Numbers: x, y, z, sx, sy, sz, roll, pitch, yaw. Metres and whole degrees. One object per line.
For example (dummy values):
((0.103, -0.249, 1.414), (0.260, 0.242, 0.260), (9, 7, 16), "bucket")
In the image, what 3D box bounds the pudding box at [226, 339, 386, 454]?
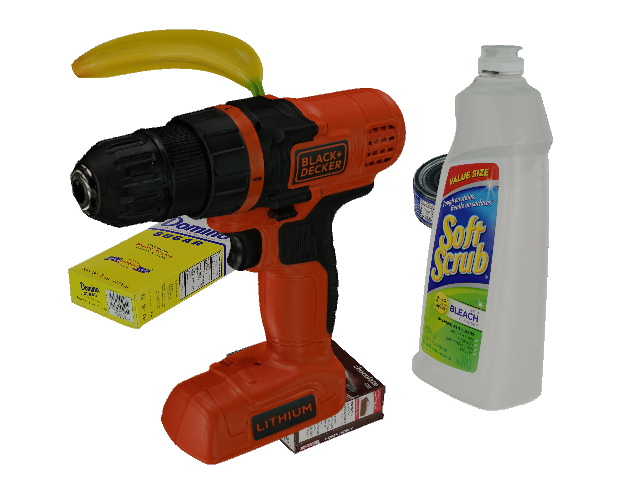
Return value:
((-0.013, 0.121, 0.888), (0.089, 0.039, 0.114), (-18, 35, -27), "pudding box")

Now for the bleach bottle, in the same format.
((0.117, -0.012, 0.762), (0.067, 0.251, 0.103), (-9, 18, -31), "bleach bottle")

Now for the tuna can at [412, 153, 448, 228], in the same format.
((0.125, -0.044, 0.955), (0.086, 0.034, 0.086), (-6, 35, 4), "tuna can")

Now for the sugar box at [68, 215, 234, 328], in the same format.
((-0.162, 0.025, 1.098), (0.093, 0.048, 0.175), (19, 34, 30), "sugar box")

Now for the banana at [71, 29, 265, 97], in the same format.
((-0.133, -0.169, 0.991), (0.198, 0.037, 0.069), (9, 45, 18), "banana")

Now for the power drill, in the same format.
((-0.040, 0.019, 0.544), (0.184, 0.188, 0.057), (-15, 34, -35), "power drill")
